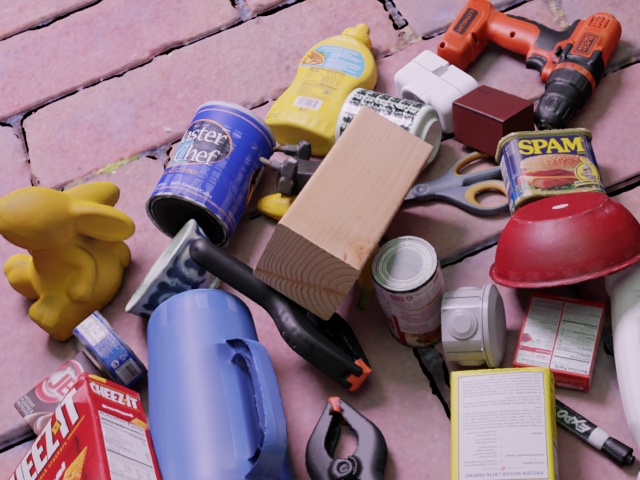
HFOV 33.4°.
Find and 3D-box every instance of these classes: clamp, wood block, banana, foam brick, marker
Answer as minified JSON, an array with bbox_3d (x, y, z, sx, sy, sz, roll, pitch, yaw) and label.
[{"bbox_3d":[0.037,0.221,0.982,0.120,0.039,0.171,-7,52,10],"label":"clamp"},{"bbox_3d":[0.027,-0.031,1.077,0.091,0.090,0.205,32,48,1],"label":"wood block"},{"bbox_3d":[0.009,-0.007,1.164,0.069,0.037,0.198,-35,52,-15],"label":"banana"},{"bbox_3d":[0.193,-0.131,1.183,0.052,0.051,0.078,-31,39,-27],"label":"foam brick"},{"bbox_3d":[0.235,0.168,0.977,0.121,0.020,0.020,33,68,34],"label":"marker"},{"bbox_3d":[-0.021,0.067,1.087,0.210,0.164,0.036,44,113,17],"label":"clamp"}]

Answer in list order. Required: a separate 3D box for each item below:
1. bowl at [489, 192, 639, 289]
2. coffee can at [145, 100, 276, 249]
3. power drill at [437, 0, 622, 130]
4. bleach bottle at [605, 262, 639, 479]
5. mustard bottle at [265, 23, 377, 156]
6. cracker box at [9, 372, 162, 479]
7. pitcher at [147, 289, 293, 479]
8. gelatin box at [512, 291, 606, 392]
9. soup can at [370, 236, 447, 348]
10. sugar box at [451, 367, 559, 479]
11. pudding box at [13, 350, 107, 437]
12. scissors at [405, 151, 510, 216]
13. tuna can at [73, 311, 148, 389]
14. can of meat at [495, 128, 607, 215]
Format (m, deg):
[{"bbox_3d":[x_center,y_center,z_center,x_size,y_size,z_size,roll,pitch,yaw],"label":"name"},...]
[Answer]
[{"bbox_3d":[0.237,-0.007,1.032,0.162,0.055,0.162,-14,13,3],"label":"bowl"},{"bbox_3d":[-0.122,-0.073,1.210,0.103,0.103,0.140,10,57,22],"label":"coffee can"},{"bbox_3d":[0.235,-0.208,1.241,0.188,0.057,0.184,21,58,25],"label":"power drill"},{"bbox_3d":[0.309,0.136,0.954,0.103,0.068,0.250,0,56,14],"label":"bleach bottle"},{"bbox_3d":[0.015,-0.191,1.289,0.096,0.058,0.191,14,59,24],"label":"mustard bottle"},{"bbox_3d":[-0.214,0.241,0.932,0.164,0.072,0.214,-54,29,11],"label":"cracker box"},{"bbox_3d":[-0.096,0.160,1.005,0.149,0.145,0.243,-19,48,5],"label":"pitcher"},{"bbox_3d":[0.230,0.097,1.026,0.073,0.030,0.089,9,56,20],"label":"gelatin box"},{"bbox_3d":[0.091,0.052,1.054,0.068,0.102,0.068,-9,51,11],"label":"soup can"},{"bbox_3d":[0.164,0.202,0.945,0.093,0.048,0.176,-6,61,18],"label":"sugar box"},{"bbox_3d":[-0.247,0.179,1.095,0.090,0.039,0.114,-40,54,-16],"label":"pudding box"},{"bbox_3d":[0.127,-0.042,1.171,0.201,0.016,0.096,-24,51,-2],"label":"scissors"},{"bbox_3d":[-0.217,0.116,1.105,0.033,0.086,0.086,-41,54,-14],"label":"tuna can"},{"bbox_3d":[0.243,-0.066,1.120,0.102,0.057,0.084,-4,56,-3],"label":"can of meat"}]
